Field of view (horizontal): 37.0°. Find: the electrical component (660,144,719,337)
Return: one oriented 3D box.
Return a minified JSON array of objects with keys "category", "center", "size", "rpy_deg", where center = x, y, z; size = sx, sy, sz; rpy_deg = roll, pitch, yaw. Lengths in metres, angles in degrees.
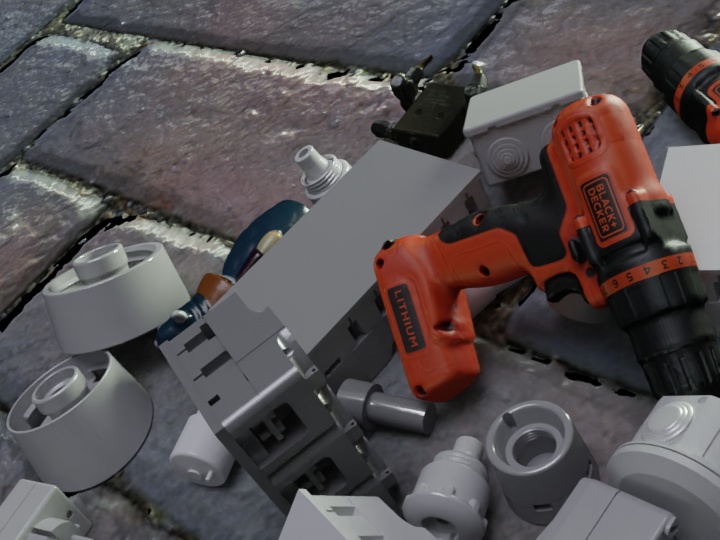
[{"category":"electrical component","center":[0.269,-0.020,0.621],"size":[0.186,0.060,0.105],"rpy_deg":[-1,48,31]}]

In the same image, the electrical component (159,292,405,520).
[{"category":"electrical component","center":[-0.039,0.093,0.620],"size":[0.062,0.150,0.089],"rpy_deg":[-37,40,-7]}]

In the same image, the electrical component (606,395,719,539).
[{"category":"electrical component","center":[0.169,0.104,0.538],"size":[0.080,0.080,0.051],"rpy_deg":[16,52,41]}]

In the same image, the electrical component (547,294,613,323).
[{"category":"electrical component","center":[0.160,-0.013,0.677],"size":[0.079,0.077,0.044],"rpy_deg":[-10,32,-39]}]

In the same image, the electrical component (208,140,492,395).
[{"category":"electrical component","center":[0.000,0.000,0.766],"size":[0.186,0.060,0.105],"rpy_deg":[-46,42,-19]}]

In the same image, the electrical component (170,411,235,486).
[{"category":"electrical component","center":[-0.098,0.109,0.726],"size":[0.040,0.040,0.078],"rpy_deg":[-2,46,30]}]

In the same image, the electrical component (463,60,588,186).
[{"category":"electrical component","center":[0.128,-0.108,0.793],"size":[0.100,0.048,0.099],"rpy_deg":[-18,21,17]}]

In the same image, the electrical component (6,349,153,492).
[{"category":"electrical component","center":[-0.208,0.108,0.796],"size":[0.099,0.064,0.099],"rpy_deg":[-25,26,13]}]

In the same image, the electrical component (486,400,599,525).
[{"category":"electrical component","center":[0.101,0.106,0.602],"size":[0.055,0.047,0.055],"rpy_deg":[-17,41,15]}]

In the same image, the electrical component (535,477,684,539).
[{"category":"electrical component","center":[0.112,0.160,0.527],"size":[0.061,0.061,0.096],"rpy_deg":[19,59,43]}]

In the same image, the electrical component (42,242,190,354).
[{"category":"electrical component","center":[-0.194,0.014,0.839],"size":[0.108,0.060,0.108],"rpy_deg":[-18,16,5]}]

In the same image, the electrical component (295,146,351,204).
[{"category":"electrical component","center":[-0.026,-0.072,0.854],"size":[0.048,0.062,0.048],"rpy_deg":[-29,34,22]}]

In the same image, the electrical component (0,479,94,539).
[{"category":"electrical component","center":[-0.207,0.182,0.710],"size":[0.077,0.047,0.065],"rpy_deg":[1,45,36]}]

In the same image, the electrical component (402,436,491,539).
[{"category":"electrical component","center":[0.055,0.124,0.616],"size":[0.048,0.048,0.062],"rpy_deg":[-3,39,29]}]

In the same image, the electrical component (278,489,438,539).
[{"category":"electrical component","center":[0.024,0.198,0.501],"size":[0.186,0.060,0.105],"rpy_deg":[35,108,48]}]

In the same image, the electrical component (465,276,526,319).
[{"category":"electrical component","center":[0.083,0.004,0.728],"size":[0.065,0.044,0.044],"rpy_deg":[-42,40,-7]}]
